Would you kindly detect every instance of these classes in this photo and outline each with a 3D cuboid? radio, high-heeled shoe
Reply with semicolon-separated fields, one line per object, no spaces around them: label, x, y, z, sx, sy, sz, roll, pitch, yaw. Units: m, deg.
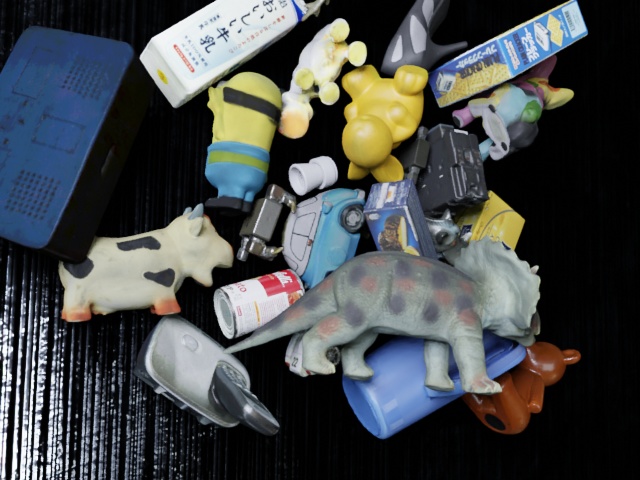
radio;-0.278;-0.102;0.561;0.131;0.073;0.229;15;75;7
high-heeled shoe;0.144;-0.374;0.865;0.145;0.086;0.248;-13;73;2

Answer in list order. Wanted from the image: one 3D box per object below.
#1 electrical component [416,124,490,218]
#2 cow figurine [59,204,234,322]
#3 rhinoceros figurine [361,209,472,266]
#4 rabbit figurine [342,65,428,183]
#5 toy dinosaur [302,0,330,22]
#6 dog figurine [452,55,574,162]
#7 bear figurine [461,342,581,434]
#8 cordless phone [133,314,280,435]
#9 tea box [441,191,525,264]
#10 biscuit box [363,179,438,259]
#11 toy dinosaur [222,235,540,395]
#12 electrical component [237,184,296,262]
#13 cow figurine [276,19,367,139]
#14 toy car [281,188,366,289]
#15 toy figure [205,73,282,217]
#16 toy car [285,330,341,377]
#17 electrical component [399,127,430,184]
electrical component;0.190;-0.105;0.825;0.058;0.115;0.134;1;72;-32
cow figurine;-0.197;0.025;0.626;0.195;0.085;0.127;-4;90;-25
rhinoceros figurine;0.149;-0.014;0.796;0.190;0.112;0.073;34;44;-16
rabbit figurine;0.073;-0.153;0.757;0.173;0.122;0.162;-60;159;-52
toy dinosaur;0.121;-0.465;0.759;0.105;0.198;0.471;44;58;-11
dog figurine;0.343;-0.230;0.896;0.219;0.191;0.108;-34;98;-11
bear figurine;0.332;0.219;0.892;0.196;0.120;0.132;-42;104;-26
cordless phone;-0.126;0.160;0.598;0.146;0.184;0.089;44;72;-21
tea box;0.262;0.015;0.892;0.098;0.068;0.169;32;71;-23
biscuit box;0.121;0.016;0.736;0.063;0.059;0.202;-69;143;-45
toy dinosaur;0.096;0.079;0.651;0.405;0.131;0.192;9;72;-1
electrical component;-0.069;-0.019;0.699;0.045;0.078;0.102;23;73;-21
cow figurine;-0.015;-0.218;0.745;0.068;0.098;0.167;36;90;-27
toy car;-0.002;-0.002;0.734;0.103;0.109;0.161;18;89;-5
toy figure;-0.097;-0.122;0.686;0.089;0.082;0.180;4;82;-1
toy car;0.028;0.107;0.751;0.202;0.074;0.056;-46;113;-24
electrical component;0.140;-0.124;0.815;0.021;0.063;0.094;17;79;-18
